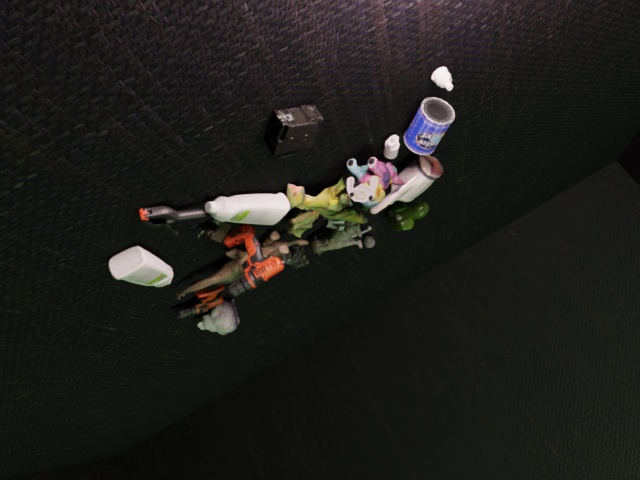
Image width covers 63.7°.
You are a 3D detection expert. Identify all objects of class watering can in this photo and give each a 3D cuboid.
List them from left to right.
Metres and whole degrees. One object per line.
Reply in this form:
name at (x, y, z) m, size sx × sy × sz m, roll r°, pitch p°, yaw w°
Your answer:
watering can at (0.302, -0.190, 1.769) m, size 0.221 × 0.104 × 0.352 m, roll -43°, pitch 175°, yaw 33°

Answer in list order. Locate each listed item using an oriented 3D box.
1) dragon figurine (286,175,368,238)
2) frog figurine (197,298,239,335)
dragon figurine at (0.005, -0.083, 1.646) m, size 0.242 × 0.124 × 0.404 m, roll -25°, pitch 151°, yaw 9°
frog figurine at (-0.401, 0.309, 2.012) m, size 0.160 × 0.125 × 0.134 m, roll -15°, pitch 122°, yaw -15°
